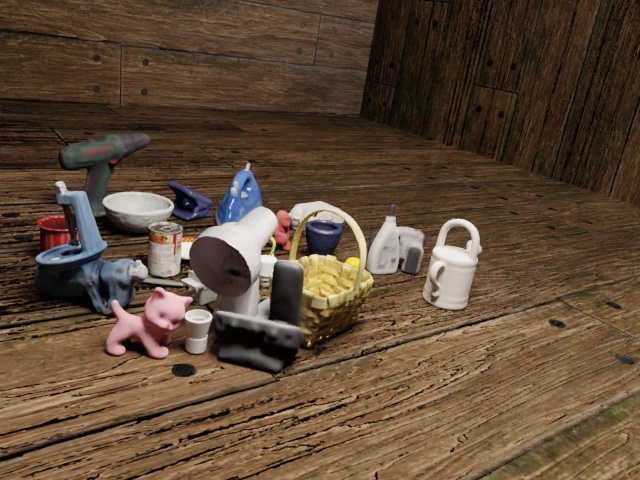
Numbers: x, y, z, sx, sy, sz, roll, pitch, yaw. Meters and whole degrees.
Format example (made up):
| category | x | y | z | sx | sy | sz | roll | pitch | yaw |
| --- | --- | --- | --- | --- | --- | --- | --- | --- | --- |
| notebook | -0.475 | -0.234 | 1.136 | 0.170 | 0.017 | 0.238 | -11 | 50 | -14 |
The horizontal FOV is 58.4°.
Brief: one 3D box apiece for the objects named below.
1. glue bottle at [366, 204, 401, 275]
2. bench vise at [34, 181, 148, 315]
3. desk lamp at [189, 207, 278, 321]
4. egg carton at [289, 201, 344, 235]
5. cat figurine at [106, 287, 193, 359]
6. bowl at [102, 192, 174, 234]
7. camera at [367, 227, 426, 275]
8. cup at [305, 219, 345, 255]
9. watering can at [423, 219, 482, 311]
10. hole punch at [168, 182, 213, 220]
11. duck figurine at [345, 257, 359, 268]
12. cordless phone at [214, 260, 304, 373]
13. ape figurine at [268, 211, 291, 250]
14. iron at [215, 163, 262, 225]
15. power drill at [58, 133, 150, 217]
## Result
| category | x | y | z | sx | sy | sz | roll | pitch | yaw |
| --- | --- | --- | --- | --- | --- | --- | --- | --- | --- |
| glue bottle | 0.160 | -0.002 | 1.364 | 0.078 | 0.173 | 0.037 | -1 | 22 | -25 |
| bench vise | -0.404 | 0.010 | 1.021 | 0.207 | 0.220 | 0.121 | 6 | 20 | -7 |
| desk lamp | -0.138 | 0.056 | 1.020 | 0.117 | 0.213 | 0.204 | 15 | 21 | 17 |
| egg carton | -0.009 | -0.060 | 1.602 | 0.151 | 0.069 | 0.107 | -12 | 28 | -44 |
| cat figurine | -0.273 | 0.123 | 0.919 | 0.128 | 0.118 | 0.067 | 5 | 20 | -10 |
| bowl | -0.446 | -0.060 | 1.406 | 0.167 | 0.075 | 0.167 | 8 | 20 | -3 |
| camera | 0.193 | 0.010 | 1.452 | 0.136 | 0.101 | 0.143 | 10 | 20 | 3 |
| cup | 0.013 | 0.005 | 1.397 | 0.091 | 0.095 | 0.118 | 25 | 25 | 37 |
| watering can | 0.296 | 0.045 | 1.264 | 0.100 | 0.194 | 0.173 | 15 | 21 | 16 |
| hole punch | -0.355 | -0.112 | 1.563 | 0.108 | 0.091 | 0.101 | 23 | 24 | 34 |
| duck figurine | 0.066 | 0.081 | 1.225 | 0.077 | 0.086 | 0.105 | 13 | 20 | 10 |
| cordless phone | -0.095 | 0.109 | 0.936 | 0.147 | 0.185 | 0.094 | 10 | 20 | 3 |
| ape figurine | -0.098 | -0.029 | 1.445 | 0.076 | 0.092 | 0.078 | 15 | 21 | 17 |
| iron | -0.222 | -0.119 | 1.564 | 0.118 | 0.141 | 0.258 | 9 | 20 | 0 |
| power drill | -0.547 | -0.171 | 1.469 | 0.230 | 0.208 | 0.075 | -11 | 28 | -43 |
